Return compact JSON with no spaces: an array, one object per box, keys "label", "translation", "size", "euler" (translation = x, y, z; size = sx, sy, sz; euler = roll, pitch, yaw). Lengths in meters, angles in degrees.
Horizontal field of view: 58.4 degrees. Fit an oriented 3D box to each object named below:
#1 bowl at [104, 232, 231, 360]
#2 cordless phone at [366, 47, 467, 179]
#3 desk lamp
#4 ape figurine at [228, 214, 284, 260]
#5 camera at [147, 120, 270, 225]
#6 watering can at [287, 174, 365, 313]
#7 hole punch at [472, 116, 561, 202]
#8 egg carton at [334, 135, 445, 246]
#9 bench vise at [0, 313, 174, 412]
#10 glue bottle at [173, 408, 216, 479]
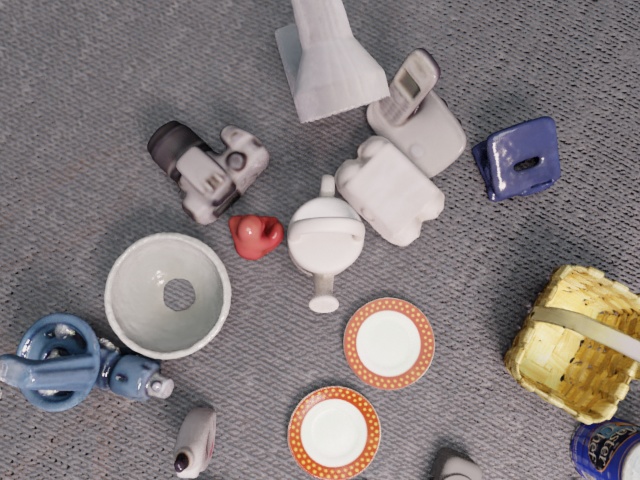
[{"label":"bowl","translation":[-0.201,0.076,0.785],"size":[0.167,0.074,0.167],"euler":[0,84,-3]},{"label":"cordless phone","translation":[0.140,-0.169,0.771],"size":[0.094,0.185,0.147],"euler":[-41,87,-6]},{"label":"desk lamp","translation":[0.004,-0.238,0.757],"size":[0.118,0.213,0.203],"euler":[-18,85,-4]},{"label":"ape figurine","translation":[-0.092,-0.011,0.790],"size":[0.078,0.092,0.076],"euler":[31,84,1]},{"label":"camera","translation":[-0.161,-0.114,0.793],"size":[0.137,0.100,0.143],"euler":[43,84,2]},{"label":"watering can","translation":[0.009,0.003,0.743],"size":[0.101,0.194,0.173],"euler":[-20,85,-4]},{"label":"hole punch","translation":[0.289,-0.114,0.820],"size":[0.108,0.091,0.101],"euler":[-19,85,-4]},{"label":"egg carton","translation":[0.098,-0.069,0.817],"size":[0.150,0.069,0.107],"euler":[43,84,2]},{"label":"bench vise","translation":[-0.291,0.148,0.700],"size":[0.207,0.219,0.121],"euler":[-3,84,-3]},{"label":"glue bottle","translation":[-0.161,0.263,0.719],"size":[0.037,0.173,0.078],"euler":[1,84,-2]}]
